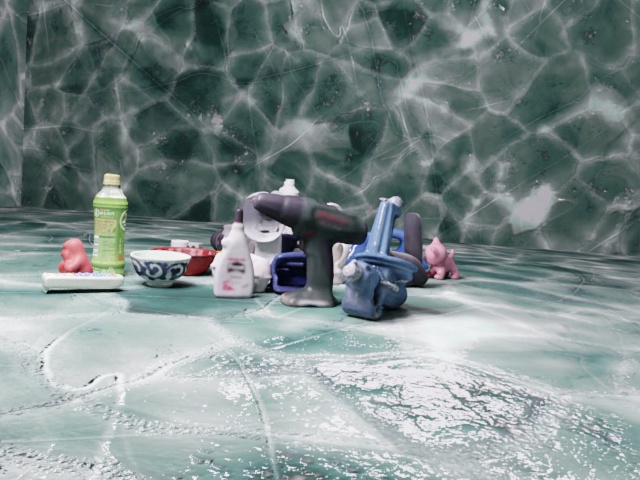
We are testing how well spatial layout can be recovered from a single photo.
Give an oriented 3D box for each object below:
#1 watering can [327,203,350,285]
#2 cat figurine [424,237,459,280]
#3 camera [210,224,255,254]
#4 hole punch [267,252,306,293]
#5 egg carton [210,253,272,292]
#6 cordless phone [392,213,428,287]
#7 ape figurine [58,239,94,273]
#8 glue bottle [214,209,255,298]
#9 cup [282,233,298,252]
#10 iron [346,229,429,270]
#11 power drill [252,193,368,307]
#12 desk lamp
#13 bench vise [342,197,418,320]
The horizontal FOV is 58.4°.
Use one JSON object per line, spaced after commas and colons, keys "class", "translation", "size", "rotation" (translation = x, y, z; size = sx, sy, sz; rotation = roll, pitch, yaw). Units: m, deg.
{"class": "watering can", "translation": [0.011, 0.005, 1.409], "size": [0.172, 0.194, 0.101], "rotation": [7, 5, 31]}
{"class": "cat figurine", "translation": [0.343, 0.051, 1.630], "size": [0.128, 0.118, 0.067], "rotation": [1, 6, -40]}
{"class": "camera", "translation": [-0.270, 0.000, 1.794], "size": [0.144, 0.101, 0.136], "rotation": [0, 6, -40]}
{"class": "hole punch", "translation": [-0.057, 0.066, 1.223], "size": [0.109, 0.091, 0.101], "rotation": [3, 5, -17]}
{"class": "egg carton", "translation": [-0.168, 0.068, 1.227], "size": [0.107, 0.069, 0.150], "rotation": [2, 5, -28]}
{"class": "cordless phone", "translation": [0.207, 0.021, 1.452], "size": [0.094, 0.185, 0.147], "rotation": [0, 6, -40]}
{"class": "ape figurine", "translation": [-0.477, 0.043, 1.107], "size": [0.076, 0.092, 0.077], "rotation": [3, 5, -12]}
{"class": "glue bottle", "translation": [-0.163, 0.026, 1.113], "size": [0.078, 0.173, 0.037], "rotation": [2, 5, -23]}
{"class": "cup", "translation": [-0.098, 0.031, 1.610], "size": [0.117, 0.095, 0.092], "rotation": [5, 5, 3]}
{"class": "iron", "translation": [0.170, 0.030, 1.586], "size": [0.259, 0.141, 0.118], "rotation": [3, 5, -20]}
{"class": "power drill", "translation": [-0.022, 0.020, 1.097], "size": [0.230, 0.208, 0.075], "rotation": [3, 5, -20]}
{"class": "desk lamp", "translation": [-0.132, -0.021, 1.476], "size": [0.117, 0.213, 0.203], "rotation": [5, 5, 9]}
{"class": "bench vise", "translation": [0.117, 0.029, 1.046], "size": [0.121, 0.220, 0.208], "rotation": [6, 5, 14]}
